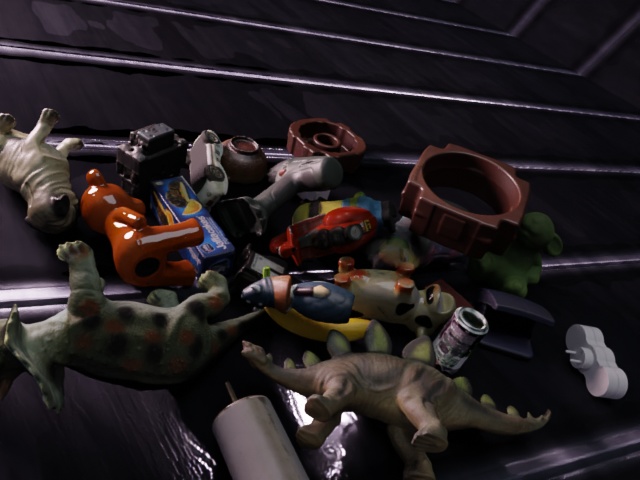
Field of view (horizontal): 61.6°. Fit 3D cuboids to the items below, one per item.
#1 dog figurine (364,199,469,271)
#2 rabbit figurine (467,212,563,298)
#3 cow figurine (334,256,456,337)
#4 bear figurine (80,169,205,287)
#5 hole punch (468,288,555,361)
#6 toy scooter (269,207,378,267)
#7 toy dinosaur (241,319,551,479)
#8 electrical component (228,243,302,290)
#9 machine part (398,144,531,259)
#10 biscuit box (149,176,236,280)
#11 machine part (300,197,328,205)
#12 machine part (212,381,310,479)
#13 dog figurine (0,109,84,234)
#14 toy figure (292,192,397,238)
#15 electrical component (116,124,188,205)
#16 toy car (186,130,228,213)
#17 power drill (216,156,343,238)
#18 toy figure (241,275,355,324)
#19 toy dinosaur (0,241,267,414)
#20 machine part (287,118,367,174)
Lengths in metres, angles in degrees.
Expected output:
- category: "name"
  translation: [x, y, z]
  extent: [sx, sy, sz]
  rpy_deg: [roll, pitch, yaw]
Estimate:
- category: "dog figurine"
  translation: [0.186, 0.020, 0.973]
  extent: [0.192, 0.108, 0.219]
  rpy_deg: [20, 42, 7]
- category: "rabbit figurine"
  translation: [0.391, 0.021, 1.010]
  extent: [0.159, 0.170, 0.121]
  rpy_deg: [-15, 51, -36]
- category: "cow figurine"
  translation: [0.118, 0.100, 0.852]
  extent: [0.195, 0.127, 0.085]
  rpy_deg: [6, 37, 5]
- category: "bear figurine"
  translation: [-0.277, -0.019, 0.811]
  extent: [0.132, 0.120, 0.196]
  rpy_deg: [-8, 41, -36]
- category: "hole punch"
  translation: [0.326, 0.127, 0.923]
  extent: [0.142, 0.092, 0.116]
  rpy_deg: [14, 34, -2]
- category: "toy scooter"
  translation: [-0.002, -0.003, 0.849]
  extent: [0.184, 0.075, 0.135]
  rpy_deg: [-14, 6, 13]
- category: "toy dinosaur"
  translation: [0.119, 0.210, 0.719]
  extent: [0.471, 0.105, 0.199]
  rpy_deg: [22, 33, -9]
- category: "electrical component"
  translation: [-0.077, 0.064, 0.845]
  extent: [0.119, 0.047, 0.075]
  rpy_deg: [28, 37, -18]
- category: "machine part"
  translation: [0.253, -0.071, 0.946]
  extent: [0.201, 0.087, 0.201]
  rpy_deg: [23, 46, 12]
- category: "biscuit box"
  translation: [-0.212, -0.020, 0.880]
  extent: [0.059, 0.062, 0.203]
  rpy_deg: [-16, 50, -36]
- category: "machine part"
  translation: [0.035, -0.058, 1.037]
  extent: [0.139, 0.039, 0.084]
  rpy_deg: [8, 5, -20]
- category: "machine part"
  translation: [-0.056, 0.263, 0.596]
  extent: [0.079, 0.079, 0.243]
  rpy_deg: [-10, 47, -33]
- category: "dog figurine"
  translation: [-0.463, -0.090, 0.840]
  extent: [0.172, 0.121, 0.190]
  rpy_deg: [-15, 61, 13]
- category: "toy figure"
  translation: [0.040, -0.037, 0.945]
  extent: [0.180, 0.089, 0.082]
  rpy_deg: [-10, 29, 19]
- category: "electrical component"
  translation: [-0.289, -0.132, 0.924]
  extent: [0.058, 0.134, 0.115]
  rpy_deg: [31, 41, 15]
- category: "toy car"
  translation: [-0.213, -0.132, 1.001]
  extent: [0.056, 0.073, 0.202]
  rpy_deg: [30, 28, -35]
- category: "power drill"
  translation: [-0.082, -0.083, 0.965]
  extent: [0.207, 0.085, 0.232]
  rpy_deg: [-33, 21, -37]
- category: "toy figure"
  translation: [-0.031, 0.082, 0.749]
  extent: [0.155, 0.064, 0.058]
  rpy_deg: [11, 22, 3]
- category: "toy dinosaur"
  translation: [-0.223, 0.124, 0.666]
  extent: [0.405, 0.131, 0.192]
  rpy_deg: [11, 54, -27]
- category: "machine part"
  translation: [0.013, -0.212, 1.218]
  extent: [0.179, 0.056, 0.179]
  rpy_deg: [11, 38, -9]
